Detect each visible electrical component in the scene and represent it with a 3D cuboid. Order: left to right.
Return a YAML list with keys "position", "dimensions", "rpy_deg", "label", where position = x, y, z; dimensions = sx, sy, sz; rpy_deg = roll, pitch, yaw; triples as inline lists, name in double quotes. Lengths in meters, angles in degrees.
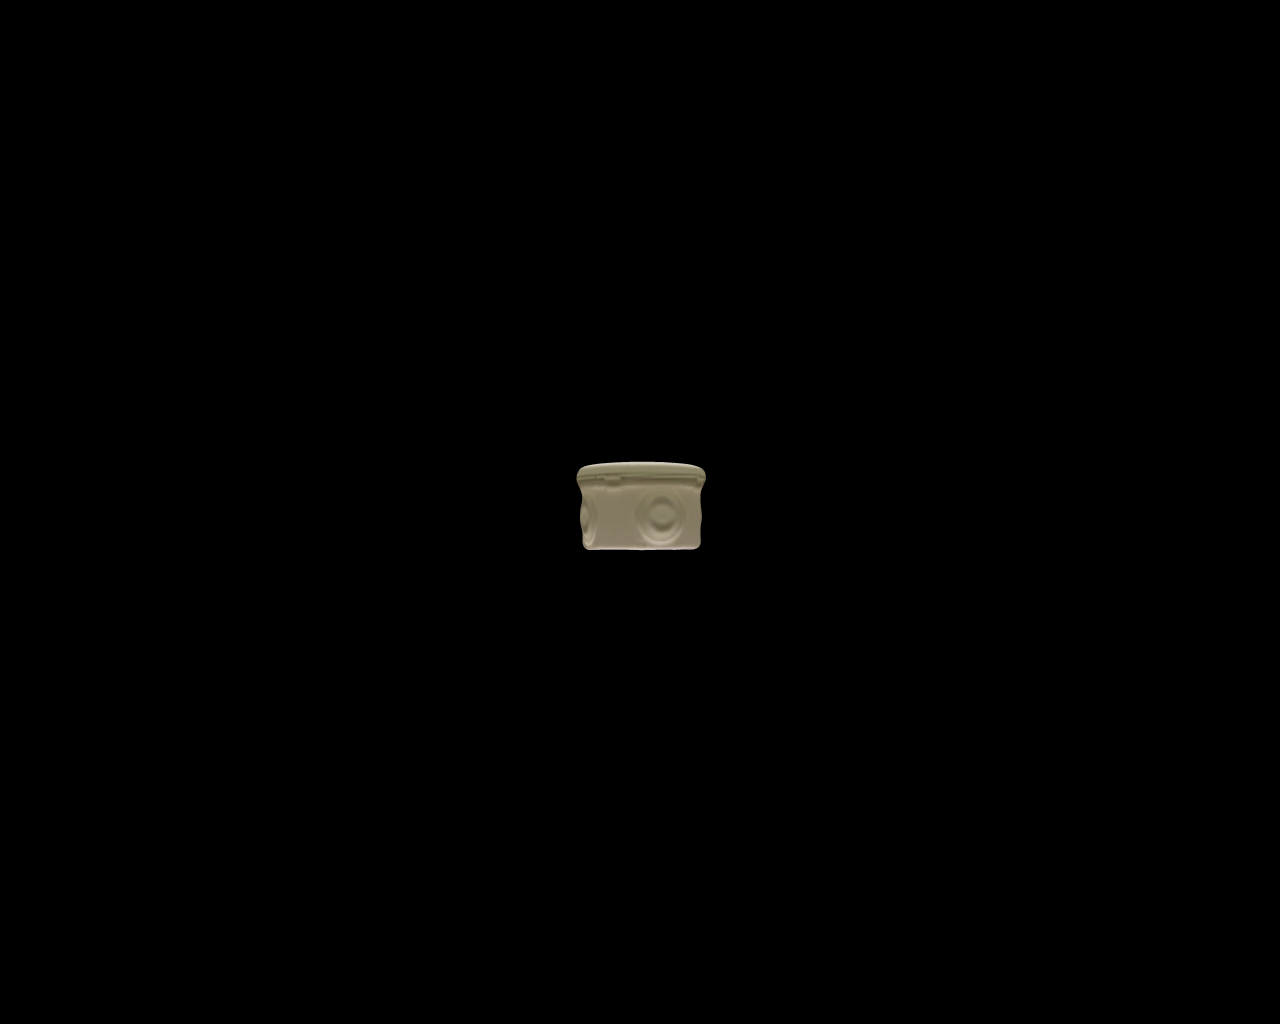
- position: [0.001, -0.003, 0.650]
  dimensions: [0.080, 0.051, 0.080]
  rpy_deg: [0, -2, 0]
  label: "electrical component"
